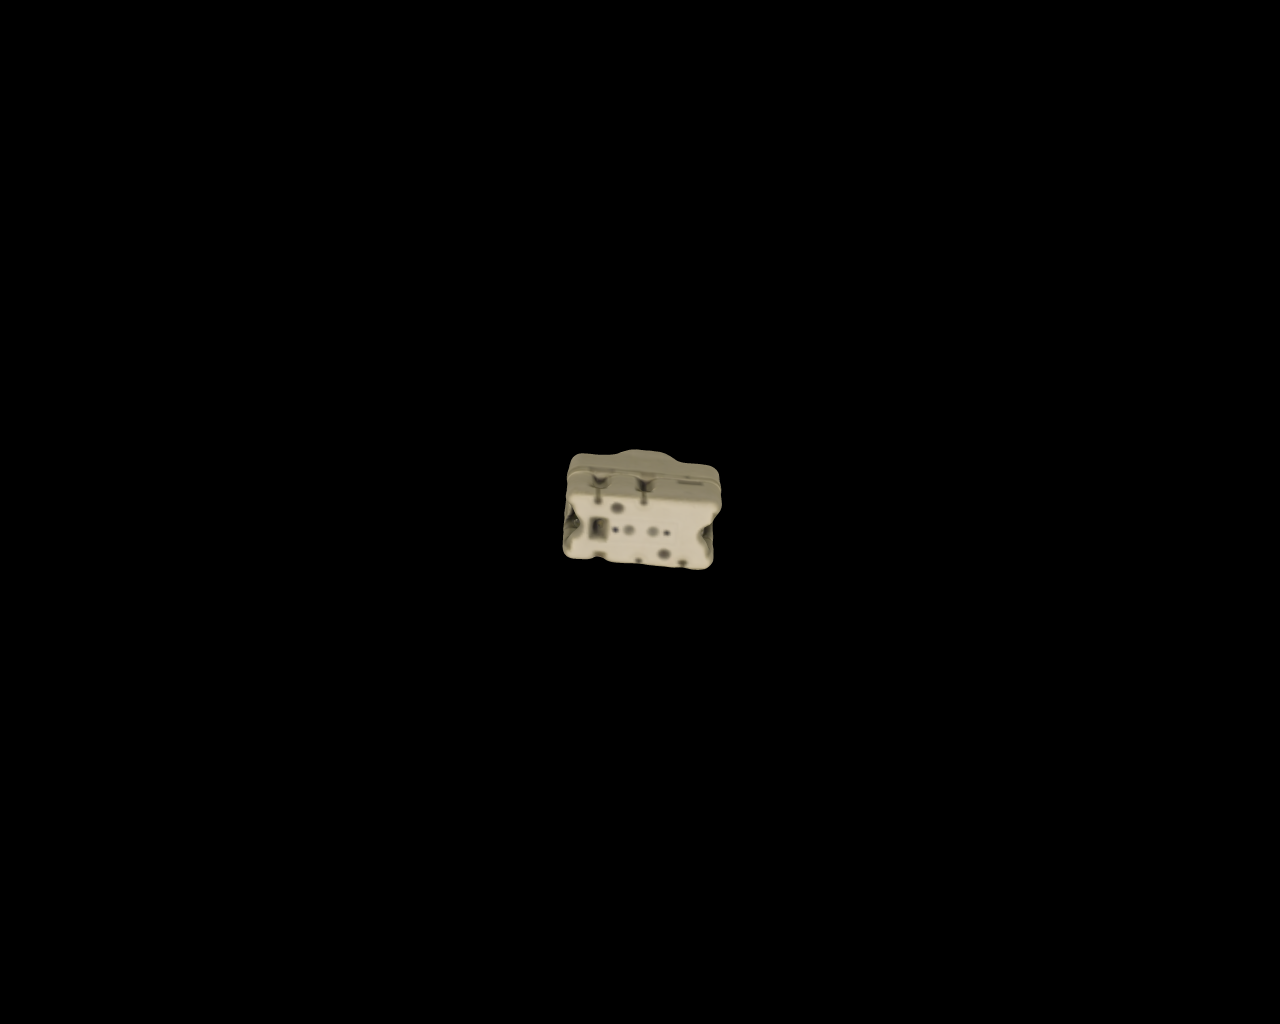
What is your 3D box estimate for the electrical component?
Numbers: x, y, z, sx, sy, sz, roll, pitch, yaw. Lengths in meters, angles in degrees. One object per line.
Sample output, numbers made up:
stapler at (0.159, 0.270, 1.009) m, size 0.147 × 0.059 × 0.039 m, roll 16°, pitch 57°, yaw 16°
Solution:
electrical component at (0.001, -0.003, 0.650) m, size 0.089 × 0.050 × 0.056 m, roll 5°, pitch 31°, yaw -3°
